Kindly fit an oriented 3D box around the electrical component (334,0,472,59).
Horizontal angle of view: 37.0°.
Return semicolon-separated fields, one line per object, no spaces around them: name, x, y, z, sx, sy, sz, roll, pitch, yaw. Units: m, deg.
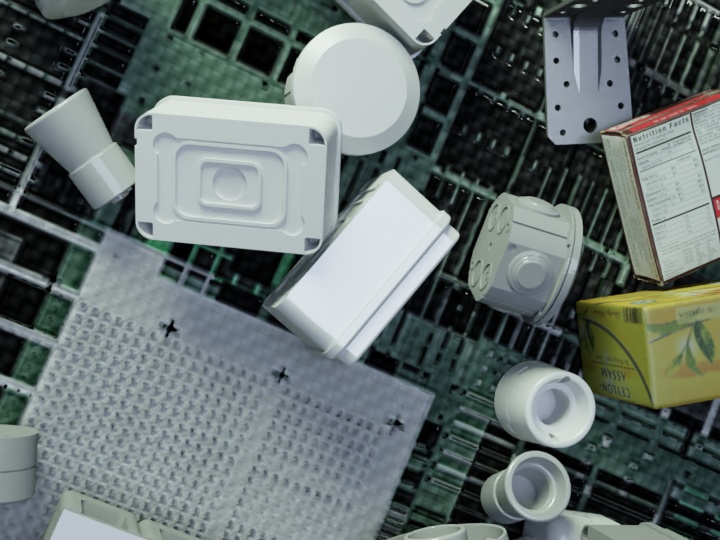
electrical component;0.017;-0.197;0.678;0.113;0.057;0.078;43;80;-12

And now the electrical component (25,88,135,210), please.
electrical component;-0.162;-0.069;0.641;0.044;0.044;0.065;-38;105;-12

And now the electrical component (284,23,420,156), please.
electrical component;-0.007;-0.111;0.676;0.080;0.051;0.080;0;91;-15

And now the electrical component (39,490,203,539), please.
electrical component;-0.125;0.203;0.643;0.150;0.062;0.089;25;84;-14

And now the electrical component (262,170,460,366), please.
electrical component;0.000;0.000;0.666;0.057;0.078;0.113;42;81;-9

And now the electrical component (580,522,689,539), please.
electrical component;0.174;0.218;0.659;0.057;0.078;0.113;4;90;-12

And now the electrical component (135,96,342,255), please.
electrical component;-0.070;-0.057;0.631;0.113;0.057;0.078;6;110;6

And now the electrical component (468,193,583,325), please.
electrical component;0.107;-0.008;0.695;0.051;0.080;0.080;16;87;-10

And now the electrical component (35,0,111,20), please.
electrical component;-0.160;-0.185;0.620;0.080;0.080;0.051;-35;94;-12

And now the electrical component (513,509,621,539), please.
electrical component;0.134;0.210;0.718;0.059;0.054;0.095;11;88;-15

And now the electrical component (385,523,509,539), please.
electrical component;0.053;0.196;0.676;0.099;0.099;0.064;-9;87;-15

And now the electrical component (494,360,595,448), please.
electrical component;0.124;0.090;0.717;0.055;0.047;0.055;0;91;-15

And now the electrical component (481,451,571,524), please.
electrical component;0.105;0.145;0.703;0.044;0.065;0.044;4;70;-12

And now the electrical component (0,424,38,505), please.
electrical component;-0.255;0.092;0.611;0.138;0.052;0.073;3;90;-16
